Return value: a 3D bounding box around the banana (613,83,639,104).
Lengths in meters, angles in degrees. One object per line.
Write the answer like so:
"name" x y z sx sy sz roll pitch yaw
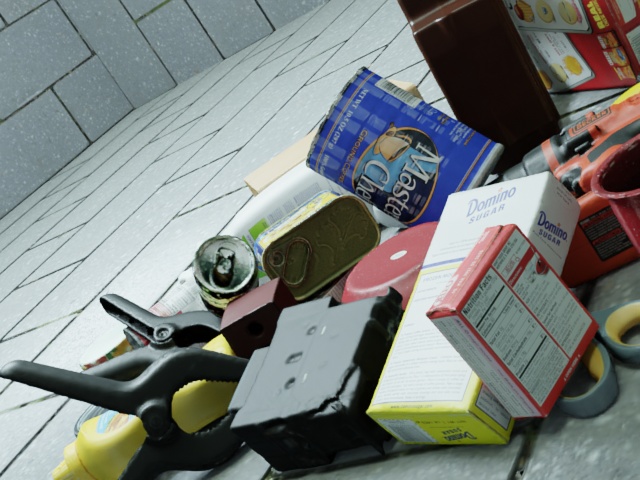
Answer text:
"banana" 0.310 -0.121 0.866 0.198 0.037 0.069 -21 37 41

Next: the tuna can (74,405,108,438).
"tuna can" -0.184 0.164 0.986 0.086 0.033 0.086 -31 16 10

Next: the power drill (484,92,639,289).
"power drill" 0.196 -0.038 0.798 0.185 0.057 0.187 -33 17 22

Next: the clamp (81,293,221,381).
"clamp" -0.148 0.104 0.974 0.172 0.039 0.120 5 51 21

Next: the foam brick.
"foam brick" -0.037 0.080 0.869 0.053 0.078 0.051 -29 15 16

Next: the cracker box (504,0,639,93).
"cracker box" 0.249 -0.237 1.077 0.072 0.164 0.214 -36 17 -15

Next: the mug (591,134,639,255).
"mug" 0.235 -0.028 0.653 0.117 0.081 0.093 -38 16 -15

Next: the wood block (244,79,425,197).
"wood block" 0.029 -0.084 1.190 0.206 0.090 0.091 -35 16 -5

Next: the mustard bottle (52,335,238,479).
"mustard bottle" -0.142 0.152 0.895 0.191 0.058 0.096 -32 10 4

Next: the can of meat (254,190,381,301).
"can of meat" -0.006 0.001 0.930 0.102 0.057 0.084 -35 13 -4

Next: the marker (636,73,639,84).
"marker" 0.326 -0.148 0.935 0.020 0.020 0.121 -41 18 -25

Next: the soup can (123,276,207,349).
"soup can" -0.135 0.084 1.059 0.102 0.068 0.069 -39 17 -18

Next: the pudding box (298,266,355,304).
"pudding box" 0.000 0.049 0.956 0.114 0.039 0.089 -13 26 51

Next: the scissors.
"scissors" 0.171 0.045 0.679 0.096 0.016 0.201 -31 17 17

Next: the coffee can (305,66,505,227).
"coffee can" 0.073 -0.072 0.925 0.102 0.140 0.103 -57 -8 -12

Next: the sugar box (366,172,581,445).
"sugar box" 0.100 0.044 0.683 0.094 0.048 0.176 -12 44 50

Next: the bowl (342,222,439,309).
"bowl" 0.073 0.034 0.833 0.162 0.055 0.162 -30 17 10

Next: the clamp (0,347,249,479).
"clamp" -0.125 0.150 0.812 0.210 0.164 0.036 -13 -7 -7

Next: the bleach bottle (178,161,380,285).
"bleach bottle" -0.039 -0.017 1.104 0.251 0.102 0.068 -29 11 12

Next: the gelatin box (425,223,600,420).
"gelatin box" 0.111 0.046 0.611 0.073 0.089 0.030 -51 18 -30
